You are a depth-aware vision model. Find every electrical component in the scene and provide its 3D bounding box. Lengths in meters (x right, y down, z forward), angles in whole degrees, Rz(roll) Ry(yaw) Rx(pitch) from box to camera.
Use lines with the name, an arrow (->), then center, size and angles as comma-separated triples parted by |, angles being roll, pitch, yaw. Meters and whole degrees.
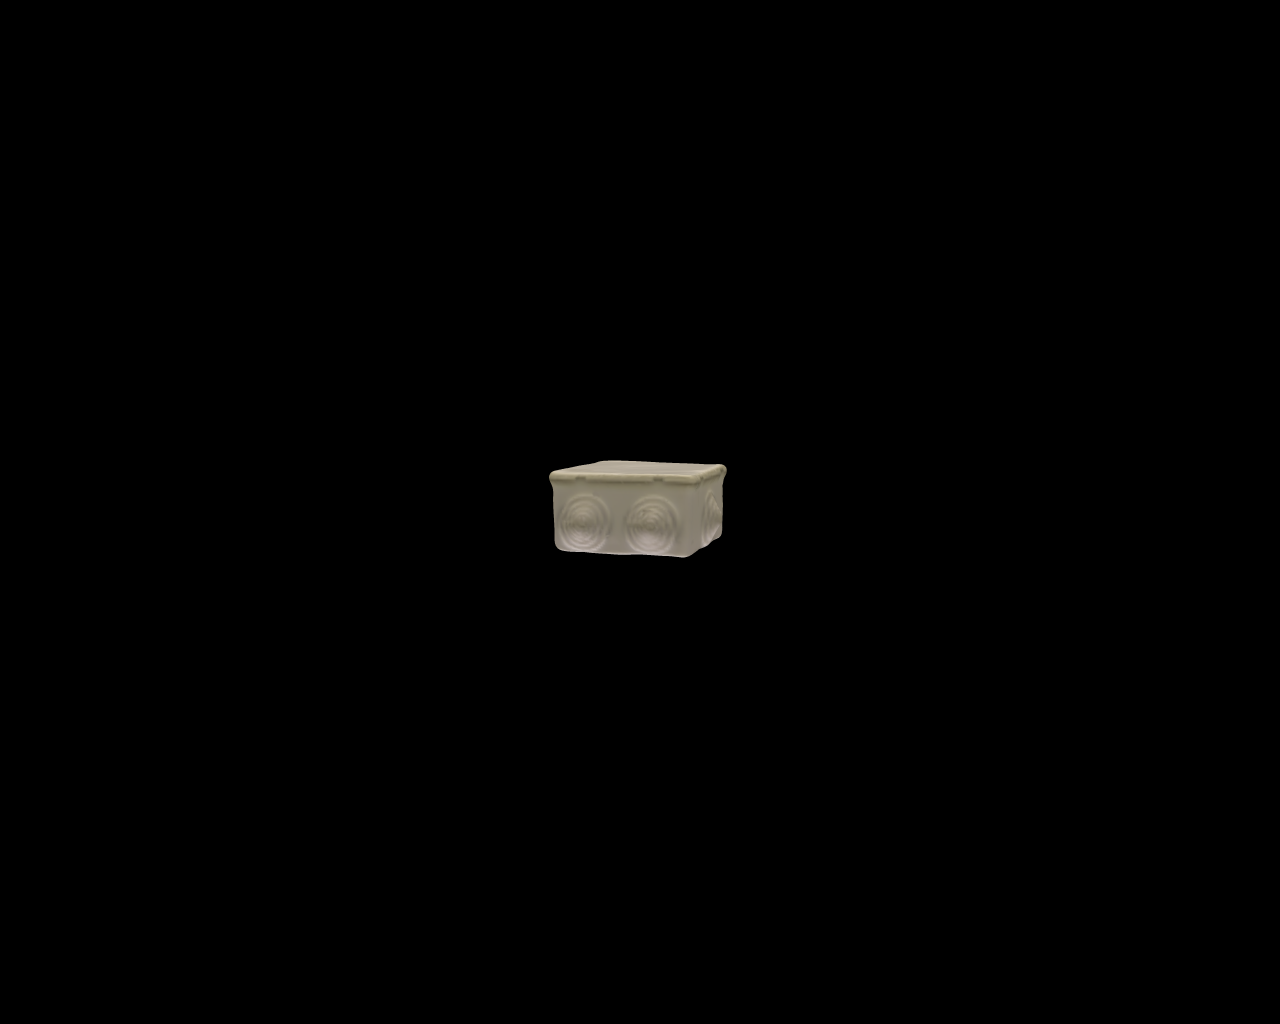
electrical component -> 0.001, -0.003, 0.650 | 0.100, 0.048, 0.100 | 2, 8, 18
